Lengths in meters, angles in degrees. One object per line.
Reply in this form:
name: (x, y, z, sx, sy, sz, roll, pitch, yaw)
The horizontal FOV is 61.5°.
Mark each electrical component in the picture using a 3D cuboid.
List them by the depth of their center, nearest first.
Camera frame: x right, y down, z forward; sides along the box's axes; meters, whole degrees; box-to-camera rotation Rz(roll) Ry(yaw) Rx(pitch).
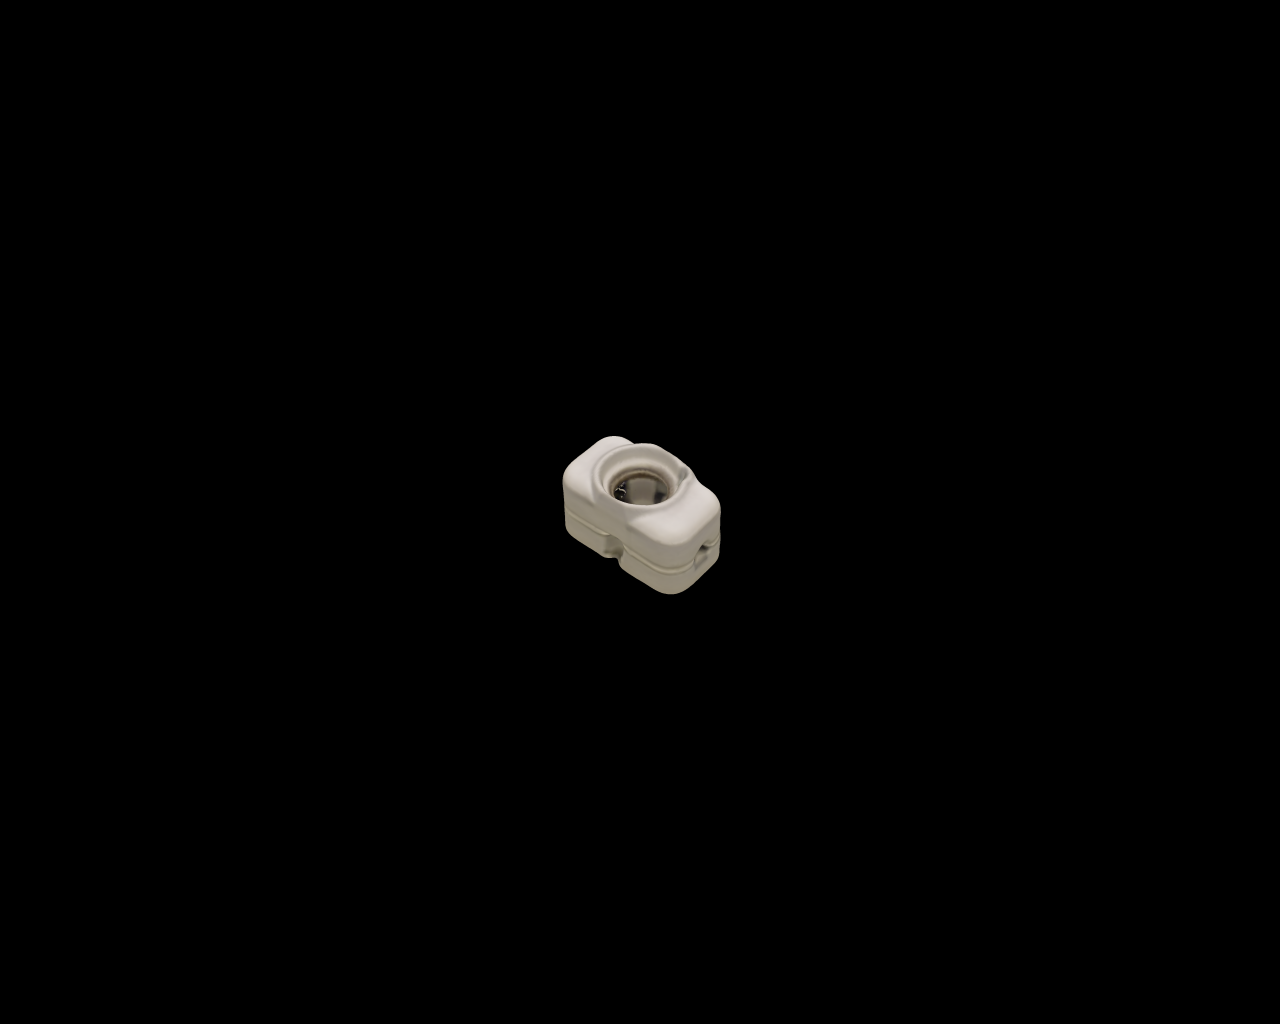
electrical component: (0.001, -0.003, 0.650, 0.095, 0.059, 0.054, 32, 55, 27)
